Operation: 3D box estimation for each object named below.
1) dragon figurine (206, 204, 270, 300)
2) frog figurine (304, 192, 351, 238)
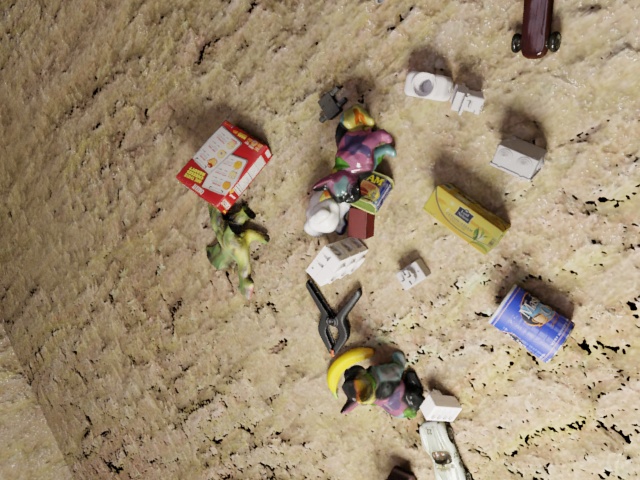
[{"bbox_3d":[-0.288,-0.008,1.512,0.416,0.123,0.238,54,129,23],"label":"dragon figurine"},{"bbox_3d":[0.004,-0.064,1.280,0.124,0.160,0.135,46,119,17],"label":"frog figurine"}]
